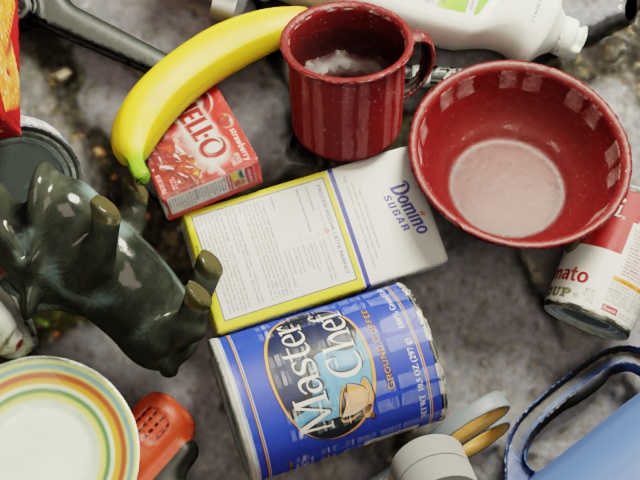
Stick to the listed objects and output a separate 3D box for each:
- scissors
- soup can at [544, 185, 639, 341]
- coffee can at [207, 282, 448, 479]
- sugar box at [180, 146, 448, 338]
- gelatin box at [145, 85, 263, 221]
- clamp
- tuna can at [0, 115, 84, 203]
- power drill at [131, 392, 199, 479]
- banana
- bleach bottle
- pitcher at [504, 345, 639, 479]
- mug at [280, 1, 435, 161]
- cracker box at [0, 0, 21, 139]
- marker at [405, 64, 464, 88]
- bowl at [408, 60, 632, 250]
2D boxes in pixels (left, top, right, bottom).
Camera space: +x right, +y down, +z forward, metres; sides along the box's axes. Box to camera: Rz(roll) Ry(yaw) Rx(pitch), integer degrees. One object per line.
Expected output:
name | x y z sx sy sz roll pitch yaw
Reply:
scissors | 0.060 0.172 0.772 0.202 0.096 0.016 -40 61 18
soup can | 0.216 0.016 0.795 0.068 0.068 0.102 25 81 -4
coffee can | 0.004 0.097 0.738 0.140 0.103 0.103 -17 85 -10
sugar box | -0.005 0.001 0.779 0.176 0.048 0.093 -16 83 -13
gelatin box | -0.091 -0.066 0.763 0.073 0.030 0.089 -23 55 -9
clamp | -0.224 -0.155 0.773 0.164 0.036 0.210 -37 92 -11
tuna can | -0.210 -0.043 0.742 0.086 0.034 0.086 -10 116 -21
power drill | -0.107 0.221 0.709 0.188 0.057 0.184 38 77 13
banana | -0.086 -0.110 0.755 0.070 0.037 0.197 29 61 20
bleach bottle | 0.081 -0.188 0.807 0.250 0.068 0.102 21 80 -7
pitcher | 0.197 0.193 0.748 0.242 0.149 0.145 -33 105 -7
mug | 0.030 -0.115 0.767 0.117 0.081 0.093 -22 51 -18
cracker box | -0.287 -0.165 0.702 0.164 0.072 0.214 -7 74 3
marker | 0.101 -0.124 0.822 0.121 0.020 0.020 4 82 -7
bowl | 0.142 -0.052 0.785 0.162 0.055 0.162 1 61 -1
